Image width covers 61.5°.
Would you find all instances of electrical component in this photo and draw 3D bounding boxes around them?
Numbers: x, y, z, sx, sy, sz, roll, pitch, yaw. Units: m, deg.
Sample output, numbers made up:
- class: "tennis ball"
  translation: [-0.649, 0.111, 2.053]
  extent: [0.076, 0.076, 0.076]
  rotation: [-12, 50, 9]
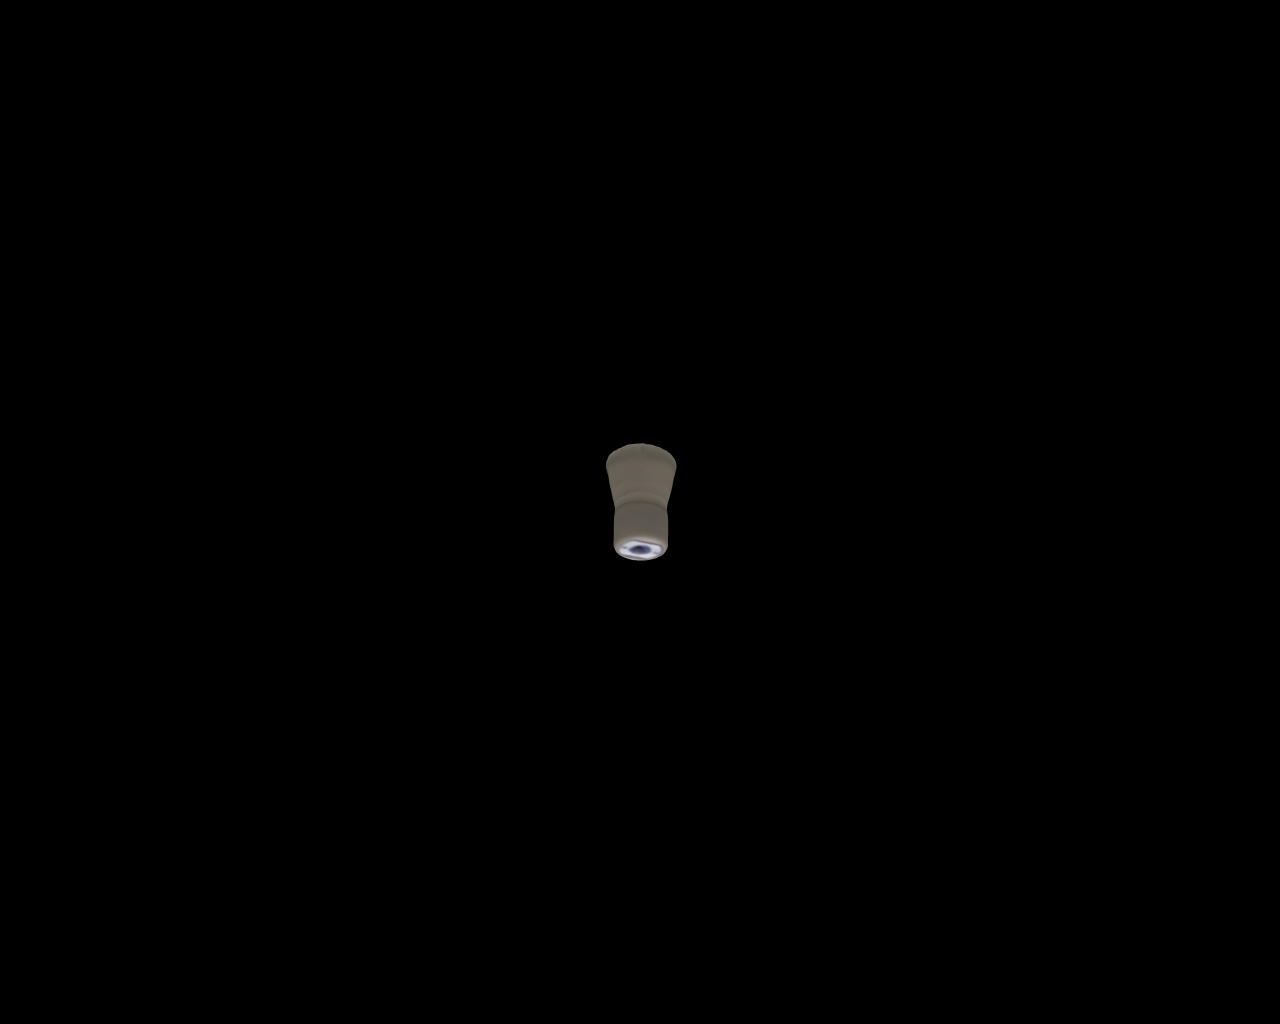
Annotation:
- class: "electrical component"
  translation: [0.001, -0.003, 0.650]
  extent: [0.044, 0.065, 0.044]
  rotation: [0, -30, 0]
